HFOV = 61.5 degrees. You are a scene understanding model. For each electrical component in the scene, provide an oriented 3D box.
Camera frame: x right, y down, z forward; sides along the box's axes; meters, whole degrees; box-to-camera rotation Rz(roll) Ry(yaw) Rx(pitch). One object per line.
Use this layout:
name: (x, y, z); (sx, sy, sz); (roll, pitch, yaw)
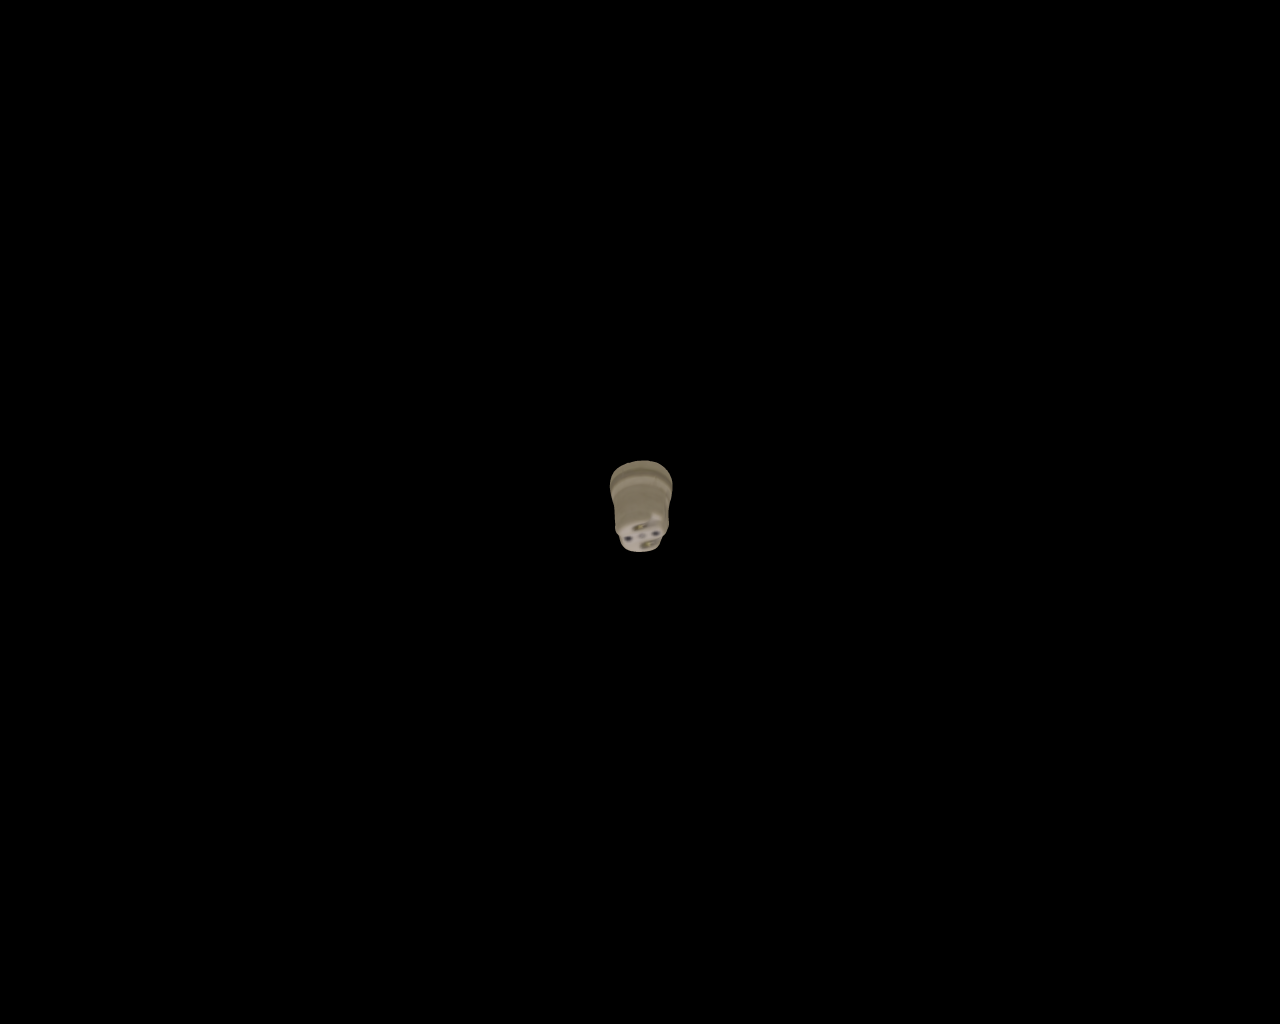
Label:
electrical component: (0.001, -0.003, 0.650); (0.040, 0.046, 0.040); (0, -39, 0)
